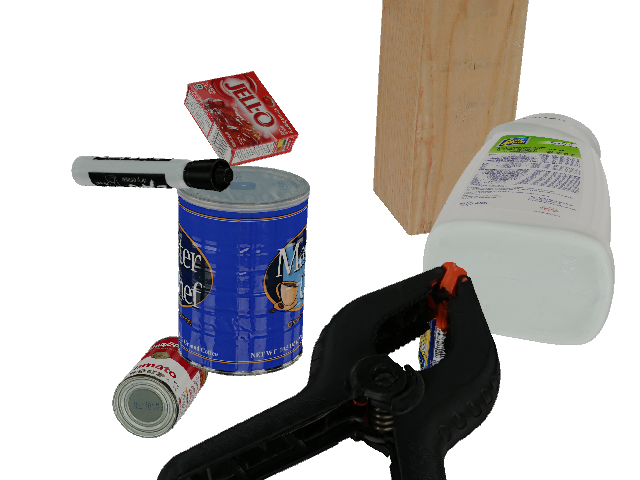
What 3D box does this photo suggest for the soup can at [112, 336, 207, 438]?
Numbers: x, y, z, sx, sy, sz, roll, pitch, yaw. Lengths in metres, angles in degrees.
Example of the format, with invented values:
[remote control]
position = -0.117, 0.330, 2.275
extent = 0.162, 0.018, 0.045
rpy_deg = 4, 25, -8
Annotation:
[soup can]
position = -0.159, 0.145, 1.064
extent = 0.068, 0.068, 0.102
rpy_deg = 0, 16, 11

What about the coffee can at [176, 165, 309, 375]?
[coffee can]
position = -0.062, 0.022, 0.845
extent = 0.103, 0.140, 0.103
rpy_deg = 2, 20, -1

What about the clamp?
[clamp]
position = 0.031, 0.074, 0.426
extent = 0.120, 0.039, 0.171
rpy_deg = 30, 51, 21

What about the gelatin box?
[gelatin box]
position = -0.075, -0.115, 0.996
extent = 0.073, 0.089, 0.030
rpy_deg = -17, -30, -32

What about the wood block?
[wood block]
position = 0.103, -0.119, 0.873
extent = 0.090, 0.206, 0.091
rpy_deg = -7, 30, -15

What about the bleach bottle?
[bleach bottle]
position = 0.137, -0.027, 0.656
extent = 0.103, 0.068, 0.250
rpy_deg = 9, 26, 17

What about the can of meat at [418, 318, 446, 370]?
[can of meat]
position = 0.139, 0.105, 1.174
extent = 0.057, 0.084, 0.102
rpy_deg = 5, 16, 0

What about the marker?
[marker]
position = -0.101, -0.040, 0.637
extent = 0.121, 0.020, 0.020
rpy_deg = 4, 3, 35
